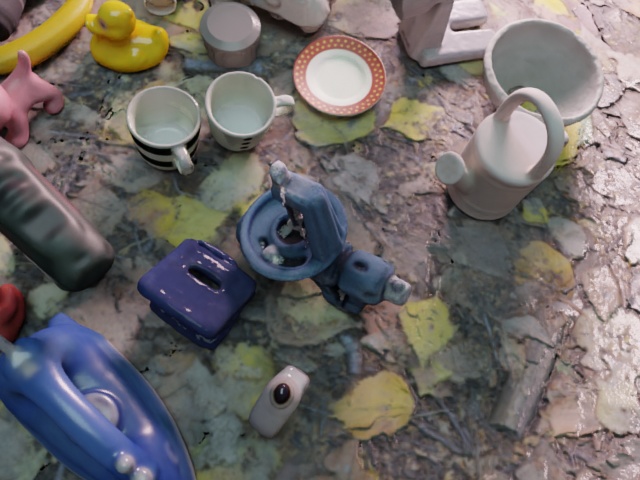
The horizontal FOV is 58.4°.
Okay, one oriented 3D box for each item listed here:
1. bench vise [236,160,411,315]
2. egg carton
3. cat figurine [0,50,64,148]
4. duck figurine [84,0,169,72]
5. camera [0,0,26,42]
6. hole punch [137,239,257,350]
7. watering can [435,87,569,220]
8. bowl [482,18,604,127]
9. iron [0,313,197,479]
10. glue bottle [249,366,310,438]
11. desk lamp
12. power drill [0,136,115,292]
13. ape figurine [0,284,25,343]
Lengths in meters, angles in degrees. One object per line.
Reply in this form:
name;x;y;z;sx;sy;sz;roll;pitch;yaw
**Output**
bench vise;0.008;-0.009;0.611;0.207;0.219;0.121;12;70;-1
egg carton;-0.047;-0.361;0.808;0.150;0.069;0.107;24;70;3
cat figurine;-0.381;-0.169;0.679;0.067;0.118;0.128;30;70;5
duck figurine;-0.253;-0.273;0.746;0.104;0.086;0.077;-2;71;-7
camera;-0.438;-0.338;0.741;0.143;0.101;0.137;7;70;-4
hole punch;-0.135;0.053;0.642;0.108;0.091;0.101;33;71;6
watering can;0.221;-0.099;0.679;0.173;0.194;0.101;-41;79;-17
bowl;0.295;-0.215;0.791;0.167;0.074;0.167;2;71;-5
iron;-0.217;0.181;0.562;0.258;0.141;0.119;40;72;8
glue bottle;-0.039;0.157;0.572;0.037;0.173;0.078;34;71;7
desk lamp;0.161;-0.333;0.744;0.203;0.213;0.118;-12;72;-10
power drill;-0.298;-0.026;0.590;0.229;0.208;0.076;39;72;8
ape figurine;-0.363;0.078;0.609;0.078;0.092;0.076;-9;72;-9
